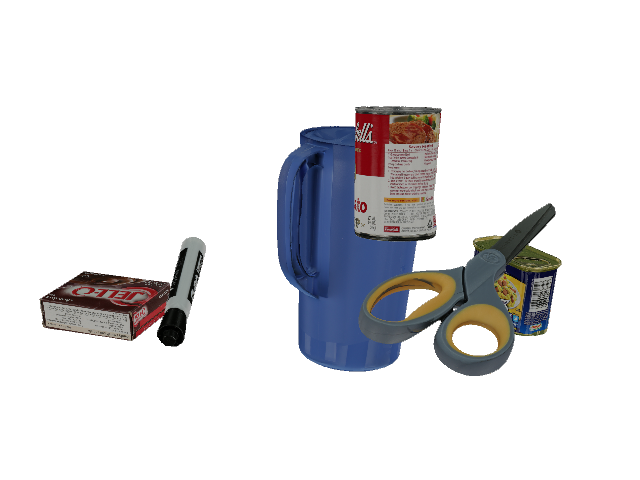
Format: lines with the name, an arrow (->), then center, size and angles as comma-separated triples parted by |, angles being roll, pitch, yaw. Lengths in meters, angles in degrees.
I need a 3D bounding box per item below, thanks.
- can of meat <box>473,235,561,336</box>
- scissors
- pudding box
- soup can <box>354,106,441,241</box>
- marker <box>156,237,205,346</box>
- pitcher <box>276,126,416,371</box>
can of meat -> 0.212, 0.051, 1.186 | 0.057, 0.084, 0.102 | -9, 23, -36
scissors -> 0.111, 0.027, 0.647 | 0.201, 0.016, 0.096 | -21, 43, -35
pudding box -> -0.231, 0.070, 1.155 | 0.114, 0.039, 0.090 | 4, 18, 19
soup can -> 0.061, -0.054, 0.848 | 0.068, 0.102, 0.068 | 0, 10, 0
marker -> -0.099, 0.036, 0.766 | 0.020, 0.020, 0.121 | 0, 31, 3
pitcher -> 0.030, 0.007, 1.092 | 0.149, 0.243, 0.145 | 4, 14, 0
